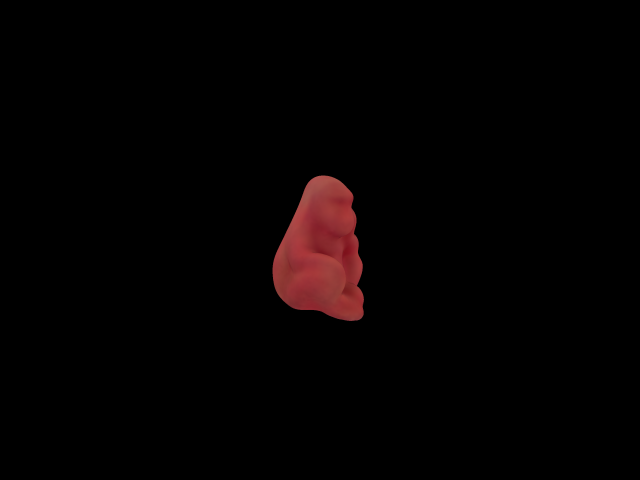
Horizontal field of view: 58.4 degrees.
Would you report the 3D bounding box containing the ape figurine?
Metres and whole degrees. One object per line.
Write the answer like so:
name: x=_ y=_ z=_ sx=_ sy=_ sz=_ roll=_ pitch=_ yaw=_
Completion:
ape figurine: x=0.004 y=0.001 z=0.400 sx=0.075 sy=0.092 sz=0.078 roll=10 pitch=18 yaw=33
